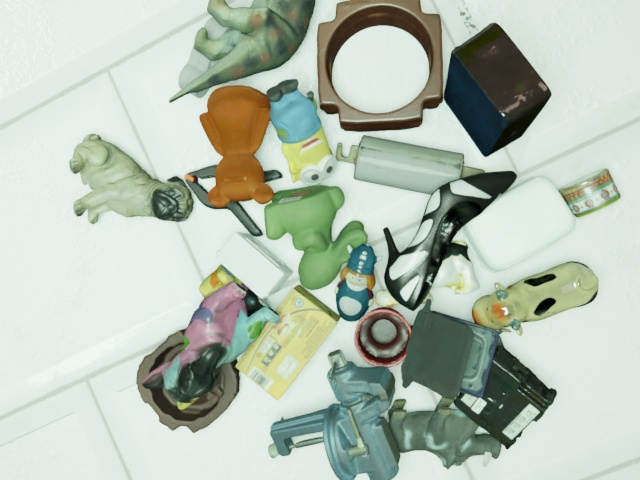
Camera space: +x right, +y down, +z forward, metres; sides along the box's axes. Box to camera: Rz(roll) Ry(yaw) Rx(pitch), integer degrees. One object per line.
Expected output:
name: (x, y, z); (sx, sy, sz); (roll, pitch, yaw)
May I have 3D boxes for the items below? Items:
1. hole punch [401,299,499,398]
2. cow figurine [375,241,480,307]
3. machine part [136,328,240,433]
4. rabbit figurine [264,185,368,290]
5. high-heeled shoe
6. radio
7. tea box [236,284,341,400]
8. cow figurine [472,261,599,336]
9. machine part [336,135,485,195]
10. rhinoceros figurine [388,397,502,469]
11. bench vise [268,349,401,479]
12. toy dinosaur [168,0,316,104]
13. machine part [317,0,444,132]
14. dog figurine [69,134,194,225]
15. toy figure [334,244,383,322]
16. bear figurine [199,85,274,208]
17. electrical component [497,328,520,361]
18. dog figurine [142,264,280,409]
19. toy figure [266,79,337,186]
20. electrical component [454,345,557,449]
hole punch: (0.195, 0.169, 0.805); (0.092, 0.116, 0.142); (11, 94, -37)
cow figurine: (0.168, 0.057, 0.884); (0.167, 0.068, 0.098); (-12, 83, 4)
machine part: (-0.227, 0.244, 0.946); (0.179, 0.056, 0.179); (0, 89, 6)
rabbit figurine: (-0.002, -0.003, 0.900); (0.159, 0.121, 0.170); (-12, 109, 3)
high-heeled shoe: (0.203, 0.000, 0.811); (0.249, 0.086, 0.145); (-28, 64, 15)
radio: (0.250, -0.211, 0.792); (0.073, 0.229, 0.131); (-33, 82, 6)
tea box: (-0.053, 0.171, 0.915); (0.098, 0.068, 0.169); (39, 94, 5)
cow figurine: (0.331, 0.092, 0.831); (0.195, 0.127, 0.085); (-20, 77, 6)
machine part: (0.144, -0.119, 0.882); (0.243, 0.079, 0.079); (11, 92, 7)
rhinoceros figurine: (0.198, 0.319, 0.880); (0.190, 0.073, 0.112); (2, 90, 8)
bench vise: (0.013, 0.291, 0.851); (0.241, 0.129, 0.223); (-20, 107, 20)
toy dinosaur: (-0.077, -0.365, 0.873); (0.192, 0.131, 0.404); (26, 97, -13)
machine part: (0.098, -0.283, 0.883); (0.202, 0.087, 0.201); (-2, 90, 9)
dog figurine: (-0.323, -0.110, 0.946); (0.191, 0.121, 0.172); (-6, 93, -6)
toy figure: (0.061, 0.071, 0.867); (0.064, 0.154, 0.058); (-3, 46, -10)
bear figurine: (-0.128, -0.150, 0.891); (0.120, 0.132, 0.195); (-8, 90, 8)
electrical component: (0.280, 0.184, 0.881); (0.078, 0.045, 0.102); (-14, 89, 6)
dog figurine: (-0.184, 0.160, 0.865); (0.219, 0.192, 0.108); (-48, 116, -4)
toy figure: (-0.028, -0.171, 0.867); (0.082, 0.089, 0.180); (-17, 123, 15)
electrical component: (0.277, 0.235, 0.836); (0.134, 0.058, 0.114); (41, 119, 18)
